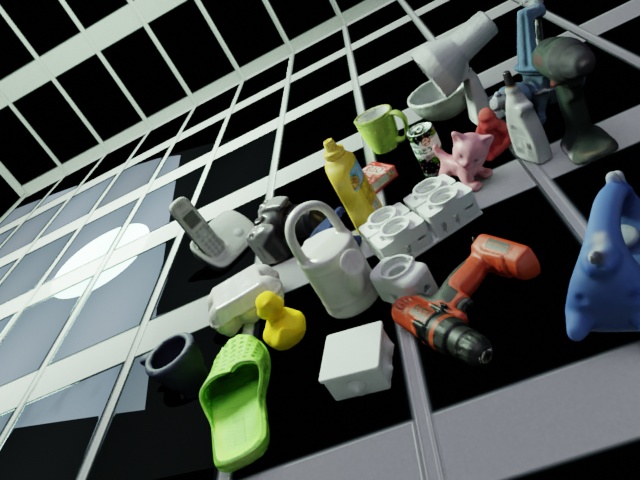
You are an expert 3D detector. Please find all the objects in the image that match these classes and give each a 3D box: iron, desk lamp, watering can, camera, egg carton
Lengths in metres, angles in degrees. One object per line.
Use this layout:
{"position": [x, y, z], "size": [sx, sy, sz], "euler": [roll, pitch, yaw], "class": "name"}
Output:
{"position": [0.352, -0.004, 0.680], "size": [0.118, 0.142, 0.259], "euler": [-8, 35, 37], "class": "iron"}
{"position": [0.319, -0.354, 1.211], "size": [0.203, 0.214, 0.118], "euler": [-26, 28, 9], "class": "desk lamp"}
{"position": [0.019, 0.024, 0.906], "size": [0.172, 0.194, 0.101], "euler": [-1, 40, 44], "class": "watering can"}
{"position": [-0.067, -0.034, 1.189], "size": [0.136, 0.101, 0.143], "euler": [-7, 36, 38], "class": "camera"}
{"position": [-0.138, 0.108, 1.057], "size": [0.150, 0.069, 0.107], "euler": [-31, 28, -1], "class": "egg carton"}

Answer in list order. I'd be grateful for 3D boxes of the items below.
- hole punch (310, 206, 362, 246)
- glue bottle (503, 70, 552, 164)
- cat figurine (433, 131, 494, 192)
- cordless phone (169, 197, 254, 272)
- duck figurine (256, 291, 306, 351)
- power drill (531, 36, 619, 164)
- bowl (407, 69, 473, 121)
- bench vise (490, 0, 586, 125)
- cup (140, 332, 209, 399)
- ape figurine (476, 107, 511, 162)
{"position": [0.010, 0.004, 1.061], "size": [0.100, 0.091, 0.109], "euler": [-13, 32, 30], "class": "hole punch"}
{"position": [0.351, -0.217, 0.998], "size": [0.037, 0.173, 0.078], "euler": [-33, 28, -4], "class": "glue bottle"}
{"position": [0.260, -0.154, 1.044], "size": [0.067, 0.118, 0.127], "euler": [-45, 31, -24], "class": "cat figurine"}
{"position": [-0.239, -0.037, 1.271], "size": [0.093, 0.185, 0.148], "euler": [-1, 40, 44], "class": "cordless phone"}
{"position": [-0.073, 0.126, 0.947], "size": [0.077, 0.086, 0.104], "euler": [-32, 28, -3], "class": "duck figurine"}
{"position": [0.413, -0.235, 0.929], "size": [0.075, 0.209, 0.229], "euler": [-24, 28, 14], "class": "power drill"}
{"position": [0.294, -0.328, 1.345], "size": [0.167, 0.075, 0.167], "euler": [-24, 28, 14], "class": "bowl"}
{"position": [0.407, -0.333, 1.083], "size": [0.121, 0.220, 0.208], "euler": [7, 46, 50], "class": "bench vise"}
{"position": [-0.235, 0.217, 0.946], "size": [0.117, 0.095, 0.092], "euler": [-14, 32, 30], "class": "cup"}
{"position": [0.327, -0.210, 1.098], "size": [0.077, 0.092, 0.076], "euler": [-15, 32, 28], "class": "ape figurine"}
